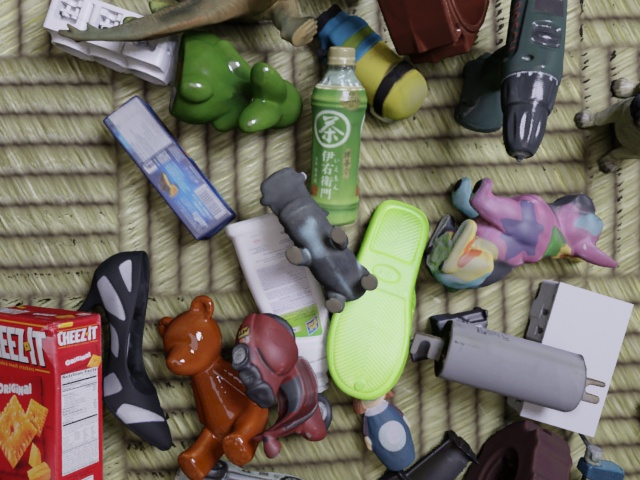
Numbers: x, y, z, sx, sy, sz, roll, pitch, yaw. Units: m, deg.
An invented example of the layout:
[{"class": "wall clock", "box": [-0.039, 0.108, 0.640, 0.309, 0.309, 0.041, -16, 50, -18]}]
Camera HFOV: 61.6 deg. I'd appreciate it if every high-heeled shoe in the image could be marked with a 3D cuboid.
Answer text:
[{"class": "high-heeled shoe", "box": [-0.228, 0.139, 0.708, 0.145, 0.086, 0.249, -38, 86, 0]}]

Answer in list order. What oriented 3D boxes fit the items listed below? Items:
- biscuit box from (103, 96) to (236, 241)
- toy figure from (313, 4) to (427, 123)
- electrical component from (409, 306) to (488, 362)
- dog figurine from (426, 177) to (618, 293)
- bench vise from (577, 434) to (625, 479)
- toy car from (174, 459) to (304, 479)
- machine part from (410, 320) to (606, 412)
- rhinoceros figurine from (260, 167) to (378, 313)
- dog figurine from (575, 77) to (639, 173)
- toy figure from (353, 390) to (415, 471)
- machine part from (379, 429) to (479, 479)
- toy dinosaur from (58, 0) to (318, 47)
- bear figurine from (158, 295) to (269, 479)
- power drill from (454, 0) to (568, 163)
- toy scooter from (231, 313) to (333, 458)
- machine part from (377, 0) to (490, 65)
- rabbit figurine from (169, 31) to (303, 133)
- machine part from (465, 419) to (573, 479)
[{"class": "biscuit box", "box": [-0.197, -0.092, 0.721, 0.059, 0.063, 0.202, -38, 92, -3]}, {"class": "toy figure", "box": [0.063, -0.233, 0.718, 0.082, 0.089, 0.180, -43, 94, 7]}, {"class": "electrical component", "box": [0.180, 0.141, 0.747, 0.119, 0.048, 0.074, -15, 90, -2]}, {"class": "dog figurine", "box": [0.275, 0.009, 0.723, 0.219, 0.108, 0.191, 24, 89, -5]}, {"class": "bench vise", "box": [0.361, 0.391, 0.721, 0.224, 0.129, 0.240, 10, 98, 0]}, {"class": "toy car", "box": [-0.100, 0.350, 0.733, 0.202, 0.056, 0.073, 15, 83, -4]}, {"class": "machine part", "box": [0.236, 0.157, 0.679, 0.243, 0.079, 0.079, 16, 90, 4]}, {"class": "rhinoceros figurine", "box": [-0.001, -0.002, 0.651, 0.073, 0.112, 0.190, -33, 104, 9]}, {"class": "dog figurine", "box": [0.454, -0.169, 0.687, 0.172, 0.190, 0.121, -40, 92, -3]}, {"class": "toy figure", "box": [0.081, 0.237, 0.741, 0.064, 0.058, 0.154, -26, 90, -41]}, {"class": "machine part", "box": [0.152, 0.326, 0.753, 0.139, 0.039, 0.084, -37, 87, 0]}, {"class": "toy dinosaur", "box": [-0.078, -0.327, 0.665, 0.471, 0.105, 0.199, -37, 61, -25]}, {"class": "bear figurine", "box": [-0.150, 0.183, 0.694, 0.120, 0.132, 0.195, -27, 99, 25]}, {"class": "power drill", "box": [0.232, -0.195, 0.670, 0.086, 0.207, 0.232, 11, 88, 4]}, {"class": "toy scooter", "box": [-0.055, 0.182, 0.650, 0.075, 0.135, 0.183, -29, 94, 26]}, {"class": "machine part", "box": [0.138, -0.338, 0.652, 0.087, 0.201, 0.201, 0, 46, 32]}, {"class": "rabbit figurine", "box": [-0.095, -0.192, 0.686, 0.170, 0.159, 0.121, 8, 102, -23]}, {"class": "machine part", "box": [0.245, 0.317, 0.689, 0.056, 0.179, 0.179, 34, 89, 1]}]
